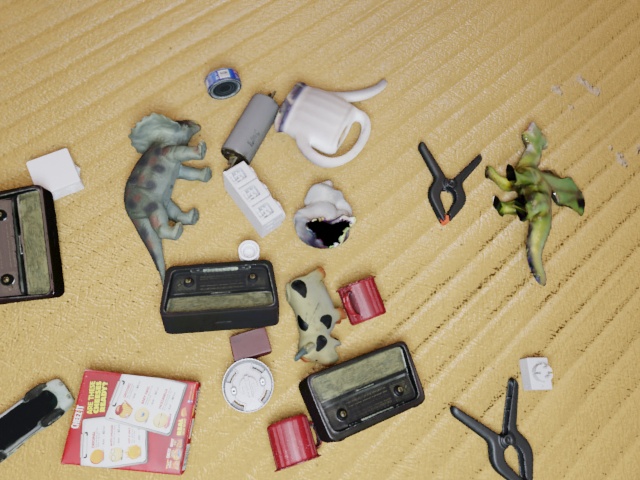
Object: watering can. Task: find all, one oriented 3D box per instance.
[{"bbox_3d":[0.027,-0.316,1.258,0.224,0.102,0.355,25,56,2],"label":"watering can"}]

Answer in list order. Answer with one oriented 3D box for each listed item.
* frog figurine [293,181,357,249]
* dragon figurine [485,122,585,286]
[{"bbox_3d":[0.004,-0.059,1.167,0.137,0.120,0.163,-18,38,-5],"label":"frog figurine"},{"bbox_3d":[0.547,-0.098,1.242,0.243,0.120,0.416,-6,71,-18],"label":"dragon figurine"}]
